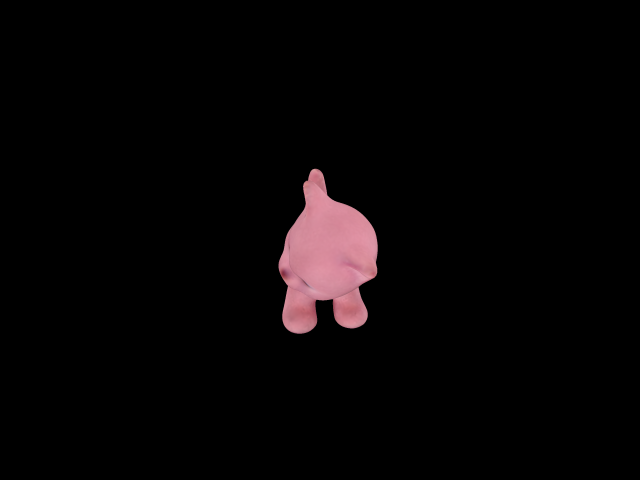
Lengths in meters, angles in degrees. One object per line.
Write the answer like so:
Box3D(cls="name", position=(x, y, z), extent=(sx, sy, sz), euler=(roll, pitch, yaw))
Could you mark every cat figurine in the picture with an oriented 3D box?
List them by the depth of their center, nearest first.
Box3D(cls="cat figurine", position=(0.004, 0.001, 0.400), extent=(0.067, 0.118, 0.127), euler=(-4, 39, -4))
